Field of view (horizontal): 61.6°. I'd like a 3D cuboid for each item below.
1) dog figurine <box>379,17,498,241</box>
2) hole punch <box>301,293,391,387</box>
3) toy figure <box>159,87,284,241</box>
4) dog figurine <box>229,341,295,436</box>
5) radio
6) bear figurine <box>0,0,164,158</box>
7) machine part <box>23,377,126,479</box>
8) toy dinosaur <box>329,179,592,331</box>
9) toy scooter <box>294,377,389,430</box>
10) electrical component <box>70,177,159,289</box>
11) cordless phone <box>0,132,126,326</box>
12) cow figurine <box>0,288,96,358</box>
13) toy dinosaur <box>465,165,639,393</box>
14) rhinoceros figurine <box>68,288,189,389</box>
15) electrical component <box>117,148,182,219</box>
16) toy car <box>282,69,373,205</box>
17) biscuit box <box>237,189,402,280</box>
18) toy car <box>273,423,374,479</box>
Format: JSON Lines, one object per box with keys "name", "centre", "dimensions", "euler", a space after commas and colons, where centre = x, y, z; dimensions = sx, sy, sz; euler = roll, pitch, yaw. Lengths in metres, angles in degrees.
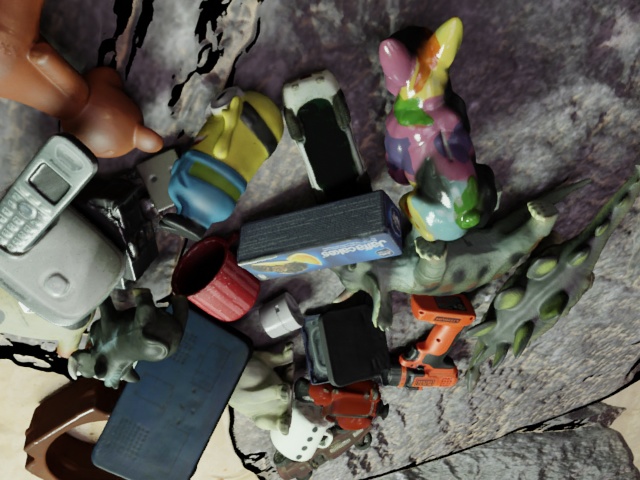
{"name": "dog figurine", "centre": [0.125, -0.127, 0.596], "dimensions": [0.108, 0.192, 0.219], "euler": [-18, 141, 2]}
{"name": "hole punch", "centre": [0.036, 0.156, 0.806], "dimensions": [0.116, 0.142, 0.092], "euler": [-5, 167, -31]}
{"name": "toy figure", "centre": [-0.107, -0.083, 0.589], "dimensions": [0.089, 0.082, 0.180], "euler": [34, 73, -43]}
{"name": "dog figurine", "centre": [-0.137, 0.232, 0.839], "dimensions": [0.191, 0.121, 0.172], "euler": [1, 122, 2]}
{"name": "radio", "centre": [-0.190, 0.208, 0.721], "dimensions": [0.131, 0.073, 0.229], "euler": [25, 84, 2]}
{"name": "bear figurine", "centre": [-0.244, -0.163, 0.523], "dimensions": [0.195, 0.120, 0.132], "euler": [23, 74, -55]}
{"name": "machine part", "centre": [-0.325, 0.301, 0.834], "dimensions": [0.201, 0.087, 0.201], "euler": [-32, 127, 9]}
{"name": "toy dinosaur", "centre": [0.195, 0.018, 0.756], "dimensions": [0.405, 0.131, 0.192], "euler": [-9, 143, -17]}
{"name": "toy scooter", "centre": [0.056, 0.261, 0.870], "dimensions": [0.135, 0.075, 0.183], "euler": [-10, 147, 32]}
{"name": "electrical component", "centre": [-0.255, -0.006, 0.626], "dimensions": [0.115, 0.058, 0.134], "euler": [8, 125, 15]}
{"name": "cordless phone", "centre": [-0.247, -0.012, 0.534], "dimensions": [0.184, 0.089, 0.146], "euler": [-37, 106, 30]}
{"name": "cow figurine", "centre": [-0.371, 0.063, 0.654], "dimensions": [0.195, 0.086, 0.127], "euler": [23, 115, -30]}
{"name": "toy dinosaur", "centre": [0.319, 0.067, 0.759], "dimensions": [0.198, 0.105, 0.470], "euler": [-25, 145, -52]}
{"name": "rhinoceros figurine", "centre": [-0.233, 0.122, 0.654], "dimensions": [0.190, 0.112, 0.073], "euler": [-21, 156, 35]}
{"name": "electrical component", "centre": [-0.179, -0.065, 0.641], "dimensions": [0.102, 0.045, 0.078], "euler": [-29, 98, 4]}
{"name": "toy car", "centre": [0.013, -0.106, 0.651], "dimensions": [0.074, 0.056, 0.201], "euler": [-18, 130, 6]}
{"name": "biscuit box", "centre": [-0.001, -0.002, 0.666], "dimensions": [0.203, 0.063, 0.059], "euler": [-12, 149, 23]}
{"name": "toy car", "centre": [0.009, 0.393, 1.006], "dimensions": [0.202, 0.053, 0.089], "euler": [-30, 123, 9]}
